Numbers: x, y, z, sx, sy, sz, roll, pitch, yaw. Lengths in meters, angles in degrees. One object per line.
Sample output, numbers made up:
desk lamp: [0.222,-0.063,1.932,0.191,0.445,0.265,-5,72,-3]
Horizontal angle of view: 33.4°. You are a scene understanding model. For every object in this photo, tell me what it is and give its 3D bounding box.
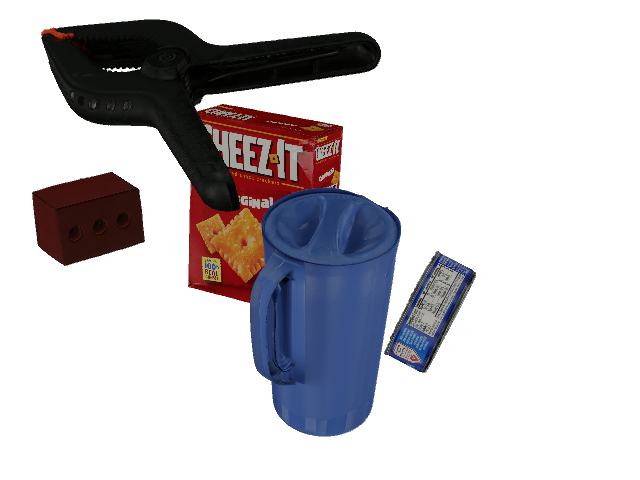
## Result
cracker box: [-0.067,-0.035,1.217,0.164,0.214,0.072,13,22,26]
pitcher: [-0.001,0.083,1.071,0.149,0.243,0.145,-3,35,-7]
tuna can: [0.081,0.053,0.783,0.034,0.086,0.086,27,5,9]
clamp: [-0.079,-0.100,0.647,0.210,0.036,0.164,24,50,31]
foam brick: [-0.198,-0.020,0.910,0.078,0.053,0.051,-19,31,-31]
